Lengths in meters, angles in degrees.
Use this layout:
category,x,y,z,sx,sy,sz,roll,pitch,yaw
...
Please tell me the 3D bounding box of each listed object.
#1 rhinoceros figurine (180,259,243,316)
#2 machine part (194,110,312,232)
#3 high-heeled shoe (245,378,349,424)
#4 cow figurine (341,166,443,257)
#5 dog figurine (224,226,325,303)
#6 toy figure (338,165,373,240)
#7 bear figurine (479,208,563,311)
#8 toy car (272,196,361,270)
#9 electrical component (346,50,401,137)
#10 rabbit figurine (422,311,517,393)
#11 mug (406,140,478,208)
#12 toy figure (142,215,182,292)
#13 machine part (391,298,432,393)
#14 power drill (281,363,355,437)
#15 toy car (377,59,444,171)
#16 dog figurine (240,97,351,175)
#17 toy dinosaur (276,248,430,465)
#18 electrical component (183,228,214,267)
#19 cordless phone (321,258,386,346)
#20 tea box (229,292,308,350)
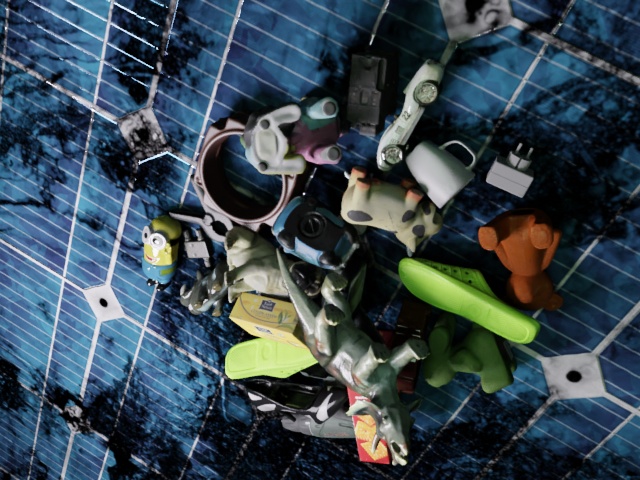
category,x,y,z,sx,sy,sz,roll,pitch,yaw
rhinoceros figurine,-0.244,0.105,1.181,0.073,0.112,0.190,21,136,-38
machine part,-0.134,-0.132,1.045,0.201,0.087,0.201,29,122,6
high-heeled shoe,-0.053,0.316,1.129,0.145,0.086,0.249,44,132,-9
cow figurine,0.131,-0.046,0.954,0.195,0.086,0.127,12,123,-17
dog figurine,-0.091,0.039,1.072,0.191,0.172,0.121,-4,159,-5
toy figure,0.071,-0.064,1.012,0.058,0.064,0.154,33,129,34
bear figurine,0.347,0.049,0.917,0.120,0.132,0.195,1,108,30
toy car,-0.002,-0.003,1.009,0.162,0.109,0.102,30,166,15
electrical component,0.090,-0.242,0.889,0.058,0.115,0.134,13,118,20
rabbit figurine,0.267,0.224,1.030,0.170,0.121,0.159,-26,95,26
mug,0.206,-0.126,0.918,0.107,0.081,0.109,45,126,8
toy figure,-0.358,0.027,1.211,0.082,0.089,0.180,12,127,1
machine part,0.172,0.204,1.033,0.056,0.179,0.179,11,117,15
power drill,0.003,0.364,1.225,0.232,0.086,0.207,2,109,21
toy car,0.149,-0.205,0.906,0.056,0.073,0.201,29,120,3
dog figurine,-0.035,-0.185,0.904,0.192,0.219,0.108,-12,109,-2
toy dinosaur,0.046,0.196,0.947,0.405,0.131,0.192,44,130,27
electrical component,-0.274,0.018,1.206,0.063,0.021,0.093,-4,113,23
cordless phone,0.079,0.135,1.027,0.089,0.184,0.146,-5,121,-23
tea box,-0.093,0.171,1.137,0.170,0.068,0.098,9,154,34
